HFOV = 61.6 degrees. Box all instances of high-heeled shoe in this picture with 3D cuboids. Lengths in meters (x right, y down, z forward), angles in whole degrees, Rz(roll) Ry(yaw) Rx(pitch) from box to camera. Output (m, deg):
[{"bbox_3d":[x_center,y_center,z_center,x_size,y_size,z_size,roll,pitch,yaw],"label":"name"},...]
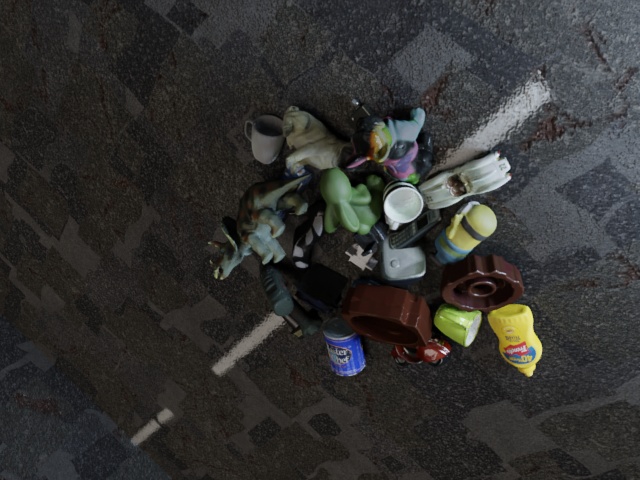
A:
[{"bbox_3d":[-0.003,-0.004,1.416,0.145,0.086,0.248,-1,134,7],"label":"high-heeled shoe"}]

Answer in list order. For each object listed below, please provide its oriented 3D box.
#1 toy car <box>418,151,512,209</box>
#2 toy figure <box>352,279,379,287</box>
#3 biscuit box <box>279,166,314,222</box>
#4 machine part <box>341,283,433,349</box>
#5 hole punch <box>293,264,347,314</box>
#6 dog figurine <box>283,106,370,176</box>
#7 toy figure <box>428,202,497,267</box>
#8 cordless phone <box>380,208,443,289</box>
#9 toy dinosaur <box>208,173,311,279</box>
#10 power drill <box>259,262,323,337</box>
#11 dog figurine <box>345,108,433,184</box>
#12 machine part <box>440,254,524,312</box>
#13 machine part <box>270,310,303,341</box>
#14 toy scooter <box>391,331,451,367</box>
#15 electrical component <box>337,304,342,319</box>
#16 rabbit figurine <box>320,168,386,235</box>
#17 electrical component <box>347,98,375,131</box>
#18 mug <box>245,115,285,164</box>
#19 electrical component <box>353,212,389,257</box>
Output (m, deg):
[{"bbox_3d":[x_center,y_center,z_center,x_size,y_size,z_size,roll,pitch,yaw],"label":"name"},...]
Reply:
[{"bbox_3d":[0.306,-0.125,1.142,0.202,0.056,0.073,-21,107,39],"label":"toy car"},{"bbox_3d":[0.159,0.142,1.407,0.155,0.064,0.057,13,87,18],"label":"toy figure"},{"bbox_3d":[-0.094,-0.110,1.394,0.059,0.063,0.202,40,132,5],"label":"biscuit box"},{"bbox_3d":[0.168,0.187,1.326,0.202,0.087,0.200,7,152,28],"label":"machine part"},{"bbox_3d":[0.000,0.146,1.475,0.142,0.116,0.092,31,139,12],"label":"hole punch"},{"bbox_3d":[0.016,-0.235,1.242,0.191,0.121,0.172,-6,96,4],"label":"dog figurine"},{"bbox_3d":[0.318,-0.008,1.196,0.089,0.082,0.180,33,128,7],"label":"toy figure"},{"bbox_3d":[0.222,0.016,1.230,0.088,0.147,0.184,26,133,-22],"label":"cordless phone"},{"bbox_3d":[-0.153,-0.063,1.347,0.192,0.131,0.404,39,125,14],"label":"toy dinosaur"},{"bbox_3d":[-0.086,0.166,1.523,0.086,0.232,0.207,-35,116,2],"label":"power drill"},{"bbox_3d":[0.140,-0.176,1.104,0.109,0.219,0.191,-2,118,36],"label":"dog figurine"},{"bbox_3d":[0.363,0.099,1.213,0.179,0.056,0.179,4,143,3],"label":"machine part"},{"bbox_3d":[-0.089,0.248,1.644,0.139,0.039,0.084,43,141,-2],"label":"machine part"},{"bbox_3d":[0.252,0.271,1.426,0.184,0.075,0.135,-16,109,42],"label":"toy scooter"},{"bbox_3d":[0.091,0.204,1.486,0.102,0.078,0.045,4,98,23],"label":"electrical component"},{"bbox_3d":[0.054,-0.090,1.220,0.121,0.159,0.170,-4,155,40],"label":"rabbit figurine"},{"bbox_3d":[0.092,-0.269,1.202,0.094,0.021,0.063,49,132,-6],"label":"electrical component"},{"bbox_3d":[-0.140,-0.245,1.323,0.110,0.081,0.107,25,139,10],"label":"mug"},{"bbox_3d":[0.121,-0.011,1.290,0.075,0.119,0.047,-28,103,43],"label":"electrical component"}]
